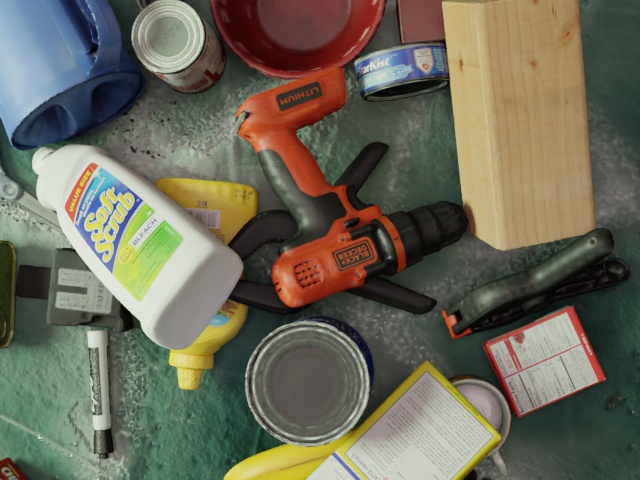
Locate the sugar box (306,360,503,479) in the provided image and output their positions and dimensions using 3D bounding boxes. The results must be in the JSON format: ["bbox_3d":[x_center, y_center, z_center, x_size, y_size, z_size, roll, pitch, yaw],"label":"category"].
[{"bbox_3d":[0.062,0.197,0.906,0.176,0.048,0.093,-44,73,-2],"label":"sugar box"}]

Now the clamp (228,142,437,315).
[{"bbox_3d":[-0.006,0.001,0.963,0.209,0.036,0.164,-9,83,-15],"label":"clamp"}]

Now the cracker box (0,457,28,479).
[{"bbox_3d":[-0.321,0.334,0.983,0.214,0.072,0.164,-43,85,3],"label":"cracker box"}]

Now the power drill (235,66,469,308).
[{"bbox_3d":[0.020,-0.052,0.931,0.184,0.057,0.188,-21,82,-18],"label":"power drill"}]

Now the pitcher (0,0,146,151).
[{"bbox_3d":[-0.265,-0.217,0.967,0.149,0.145,0.243,-30,83,6],"label":"pitcher"}]

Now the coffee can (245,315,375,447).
[{"bbox_3d":[-0.005,0.119,0.929,0.103,0.140,0.103,0,88,4],"label":"coffee can"}]

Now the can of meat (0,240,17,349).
[{"bbox_3d":[-0.337,0.051,1.002,0.084,0.057,0.102,1,87,7],"label":"can of meat"}]

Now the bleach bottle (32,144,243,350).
[{"bbox_3d":[-0.182,-0.011,0.945,0.251,0.068,0.102,35,87,34],"label":"bleach bottle"}]

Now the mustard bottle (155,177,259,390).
[{"bbox_3d":[-0.112,0.041,0.982,0.096,0.058,0.191,5,88,-1],"label":"mustard bottle"}]

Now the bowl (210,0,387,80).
[{"bbox_3d":[-0.018,-0.223,0.986,0.162,0.055,0.162,0,88,5],"label":"bowl"}]

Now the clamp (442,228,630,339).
[{"bbox_3d":[0.196,0.044,0.950,0.172,0.120,0.039,-26,60,24],"label":"clamp"}]

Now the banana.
[{"bbox_3d":[-0.008,0.199,0.965,0.198,0.069,0.037,-18,74,5],"label":"banana"}]

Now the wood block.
[{"bbox_3d":[0.169,-0.106,0.912,0.090,0.091,0.206,-11,105,-10],"label":"wood block"}]

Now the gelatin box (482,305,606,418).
[{"bbox_3d":[0.202,0.110,0.968,0.089,0.030,0.073,-24,88,3],"label":"gelatin box"}]

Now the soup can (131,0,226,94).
[{"bbox_3d":[-0.127,-0.174,0.970,0.068,0.102,0.068,0,88,5],"label":"soup can"}]

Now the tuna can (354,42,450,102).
[{"bbox_3d":[0.075,-0.150,0.960,0.086,0.086,0.034,-10,88,4],"label":"tuna can"}]

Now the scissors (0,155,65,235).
[{"bbox_3d":[-0.295,-0.068,1.023,0.202,0.016,0.096,19,89,4],"label":"scissors"}]

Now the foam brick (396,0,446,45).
[{"bbox_3d":[0.110,-0.201,0.976,0.078,0.053,0.051,-5,88,5],"label":"foam brick"}]

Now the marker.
[{"bbox_3d":[-0.207,0.146,1.006,0.020,0.020,0.121,-3,87,4],"label":"marker"}]
